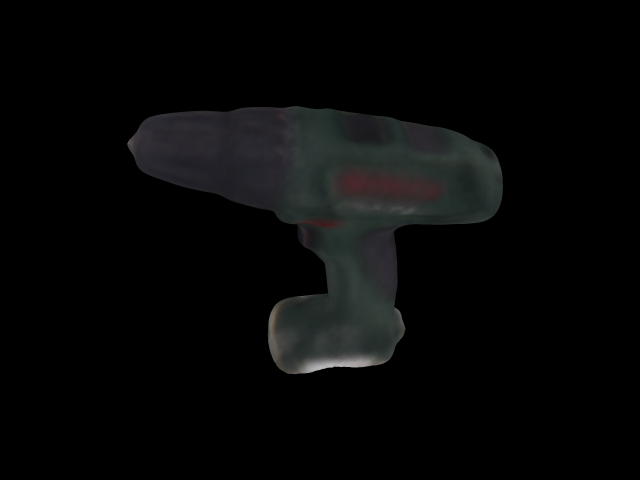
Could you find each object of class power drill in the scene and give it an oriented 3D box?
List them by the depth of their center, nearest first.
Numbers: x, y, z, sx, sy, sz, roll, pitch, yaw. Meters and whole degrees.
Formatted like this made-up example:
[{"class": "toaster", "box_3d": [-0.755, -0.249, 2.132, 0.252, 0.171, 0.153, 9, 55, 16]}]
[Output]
[{"class": "power drill", "box_3d": [0.004, 0.001, 0.400, 0.229, 0.208, 0.075, -6, 43, -6]}]
